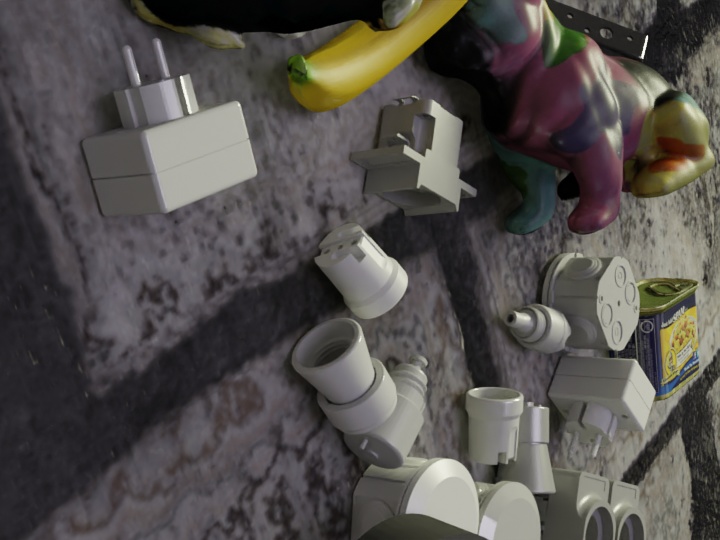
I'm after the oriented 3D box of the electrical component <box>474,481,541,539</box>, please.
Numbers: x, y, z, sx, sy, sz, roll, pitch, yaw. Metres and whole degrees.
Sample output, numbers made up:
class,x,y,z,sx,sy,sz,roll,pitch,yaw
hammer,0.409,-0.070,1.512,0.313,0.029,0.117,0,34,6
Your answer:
class,x,y,z,sx,sy,sz,roll,pitch,yaw
electrical component,0.085,0.182,0.732,0.080,0.051,0.080,0,89,-50

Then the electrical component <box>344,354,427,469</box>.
class,x,y,z,sx,sy,sz,roll,pitch,yaw
electrical component,0.021,0.086,0.664,0.040,0.040,0.078,56,50,-34

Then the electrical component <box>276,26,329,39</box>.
class,x,y,z,sx,sy,sz,roll,pitch,yaw
electrical component,-0.023,-0.155,0.595,0.048,0.062,0.048,1,89,-50

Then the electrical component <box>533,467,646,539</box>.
class,x,y,z,sx,sy,sz,roll,pitch,yaw
electrical component,0.161,0.249,0.816,0.105,0.060,0.186,23,72,-48

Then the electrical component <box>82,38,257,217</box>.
class,x,y,z,sx,sy,sz,roll,pitch,yaw
electrical component,-0.096,-0.072,0.518,0.066,0.047,0.076,-29,112,-47

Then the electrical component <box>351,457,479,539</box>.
class,x,y,z,sx,sy,sz,roll,pitch,yaw
electrical component,0.035,0.156,0.672,0.080,0.051,0.080,0,90,-50

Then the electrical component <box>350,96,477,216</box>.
class,x,y,z,sx,sy,sz,roll,pitch,yaw
electrical component,0.036,-0.072,0.683,0.081,0.042,0.063,24,68,-48

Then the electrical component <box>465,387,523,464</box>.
class,x,y,z,sx,sy,sz,roll,pitch,yaw
electrical component,0.094,0.109,0.753,0.040,0.040,0.046,-8,102,-50

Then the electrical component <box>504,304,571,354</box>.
class,x,y,z,sx,sy,sz,roll,pitch,yaw
electrical component,0.129,0.042,0.799,0.061,0.035,0.035,18,76,-46

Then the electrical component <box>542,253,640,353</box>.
class,x,y,z,sx,sy,sz,roll,pitch,yaw
electrical component,0.182,0.026,0.850,0.080,0.051,0.080,1,89,-50

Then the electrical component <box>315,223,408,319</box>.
class,x,y,z,sx,sy,sz,roll,pitch,yaw
electrical component,0.000,0.000,0.641,0.046,0.040,0.040,49,54,-32

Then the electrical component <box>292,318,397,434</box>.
class,x,y,z,sx,sy,sz,roll,pitch,yaw
electrical component,-0.008,0.062,0.625,0.045,0.045,0.055,-55,130,-35

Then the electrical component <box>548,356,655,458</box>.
class,x,y,z,sx,sy,sz,roll,pitch,yaw
electrical component,0.184,0.112,0.840,0.047,0.066,0.076,51,53,-37

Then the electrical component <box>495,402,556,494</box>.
class,x,y,z,sx,sy,sz,roll,pitch,yaw
electrical component,0.120,0.129,0.784,0.044,0.044,0.065,14,74,-50
